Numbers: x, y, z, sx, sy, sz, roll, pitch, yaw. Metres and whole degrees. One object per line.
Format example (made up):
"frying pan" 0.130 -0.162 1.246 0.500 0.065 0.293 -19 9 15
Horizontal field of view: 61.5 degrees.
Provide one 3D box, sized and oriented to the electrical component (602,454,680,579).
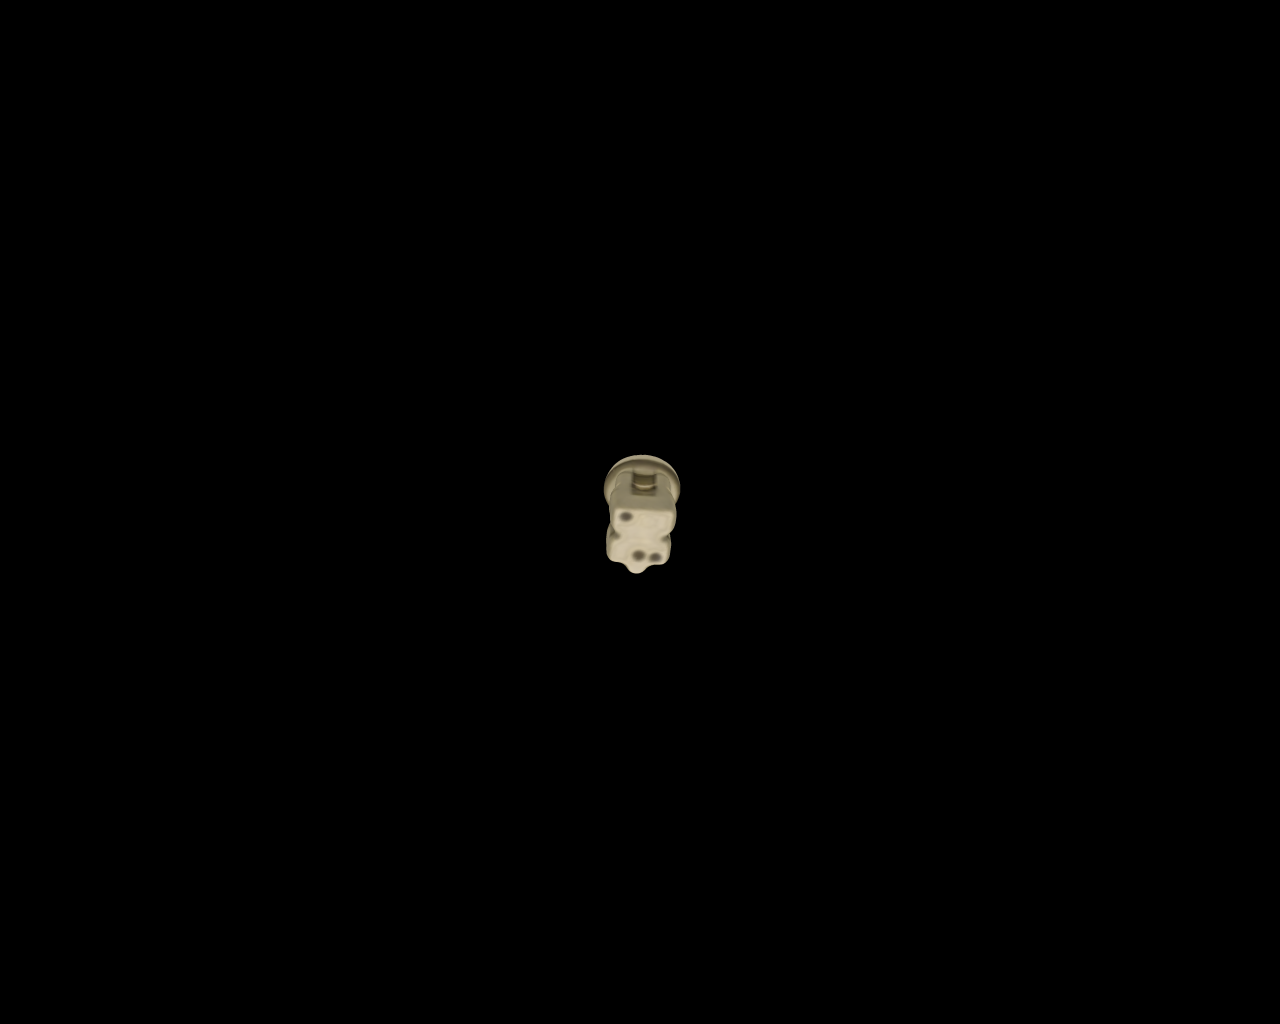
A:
"electrical component" 0.001 -0.003 0.650 0.048 0.066 0.055 5 40 -4
